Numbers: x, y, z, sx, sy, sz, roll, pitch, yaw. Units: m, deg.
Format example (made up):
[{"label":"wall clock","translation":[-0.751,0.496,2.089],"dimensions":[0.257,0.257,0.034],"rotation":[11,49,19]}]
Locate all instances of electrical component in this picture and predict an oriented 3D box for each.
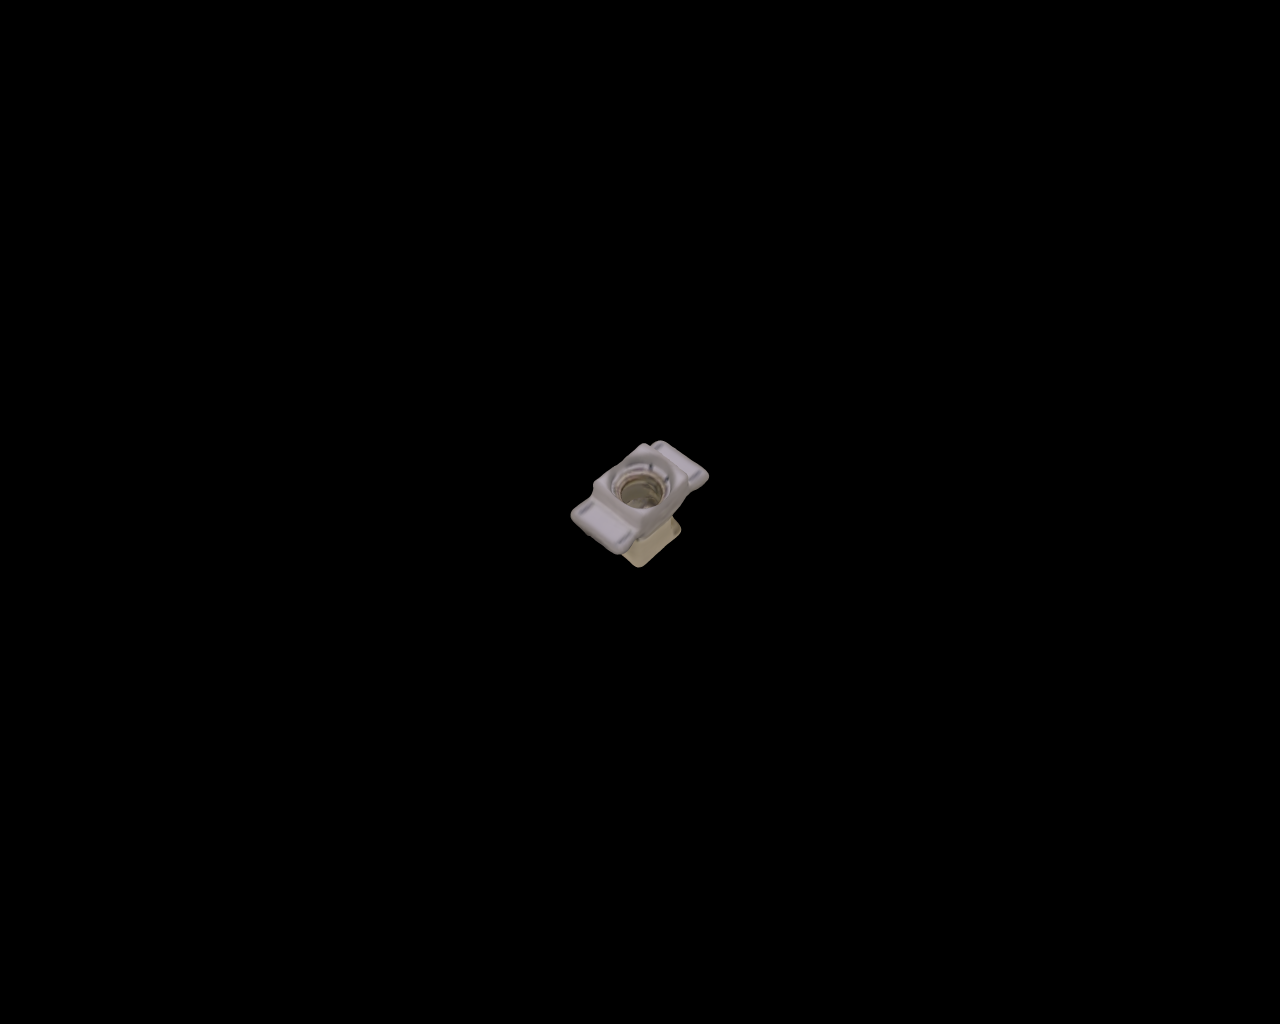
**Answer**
[{"label":"electrical component","translation":[0.001,-0.003,0.650],"dimensions":[0.042,0.063,0.081],"rotation":[39,63,25]}]
